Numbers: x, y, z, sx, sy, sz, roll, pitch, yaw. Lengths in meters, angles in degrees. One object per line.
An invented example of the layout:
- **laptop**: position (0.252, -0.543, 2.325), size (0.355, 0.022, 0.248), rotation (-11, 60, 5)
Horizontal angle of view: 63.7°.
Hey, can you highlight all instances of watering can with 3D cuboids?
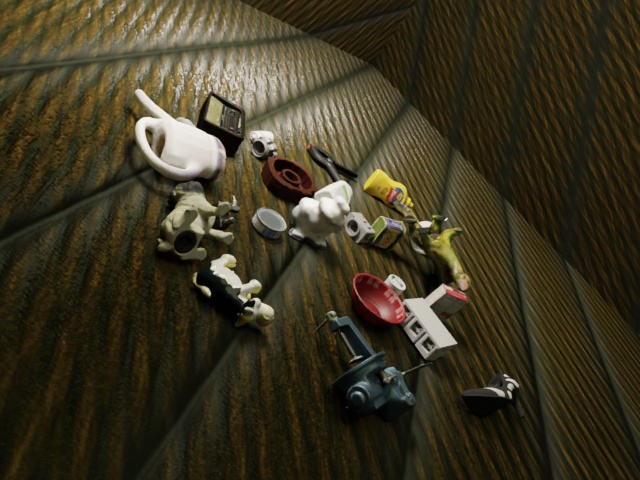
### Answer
- **watering can**: position (-0.358, -0.259, 1.299), size (0.223, 0.102, 0.355), rotation (16, 35, -38)

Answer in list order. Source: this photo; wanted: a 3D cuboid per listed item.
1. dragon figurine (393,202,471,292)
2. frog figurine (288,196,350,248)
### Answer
- **dragon figurine**: position (0.348, 0.037, 1.609), size (0.122, 0.238, 0.416), rotation (-19, 26, -10)
- **frog figurine**: position (0.004, -0.069, 1.376), size (0.137, 0.157, 0.125), rotation (33, 25, -8)
